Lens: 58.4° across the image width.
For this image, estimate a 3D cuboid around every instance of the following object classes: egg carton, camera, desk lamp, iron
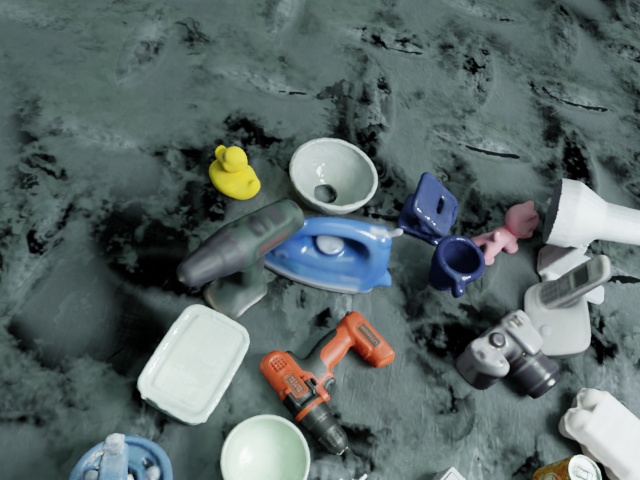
[{"bbox_3d":[0.472,0.321,0.938,0.150,0.069,0.107,42,58,12],"label":"egg carton"},{"bbox_3d":[0.327,0.200,0.956,0.143,0.101,0.136,-31,71,-28],"label":"camera"},{"bbox_3d":[0.486,-0.002,1.054,0.203,0.213,0.118,22,56,-1],"label":"desk lamp"},{"bbox_3d":[0.009,0.003,0.969,0.258,0.141,0.118,8,57,-10],"label":"iron"}]

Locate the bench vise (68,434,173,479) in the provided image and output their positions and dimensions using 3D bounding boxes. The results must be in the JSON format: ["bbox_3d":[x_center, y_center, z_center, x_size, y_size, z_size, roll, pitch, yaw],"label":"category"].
[{"bbox_3d":[-0.224,0.316,0.668,0.122,0.219,0.207,-15,64,-22],"label":"bench vise"}]

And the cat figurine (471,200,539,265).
[{"bbox_3d":[0.363,-0.022,1.092,0.128,0.117,0.067,-25,68,-26],"label":"cat figurine"}]

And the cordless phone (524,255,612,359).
[{"bbox_3d":[0.434,0.116,0.985,0.094,0.185,0.147,10,57,-8],"label":"cordless phone"}]

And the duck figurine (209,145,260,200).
[{"bbox_3d":[-0.153,-0.130,1.042,0.104,0.086,0.078,38,58,10],"label":"duck figurine"}]

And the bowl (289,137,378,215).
[{"bbox_3d":[0.020,-0.108,1.080,0.167,0.074,0.167,7,58,-11],"label":"bowl"}]

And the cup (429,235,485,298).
[{"bbox_3d":[0.234,0.063,1.019,0.092,0.095,0.118,12,57,-7],"label":"cup"}]

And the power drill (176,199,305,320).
[{"bbox_3d":[-0.123,0.037,0.873,0.075,0.208,0.230,42,58,13],"label":"power drill"}]

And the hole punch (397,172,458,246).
[{"bbox_3d":[0.215,-0.061,1.093,0.101,0.091,0.109,23,56,0],"label":"hole punch"}]
